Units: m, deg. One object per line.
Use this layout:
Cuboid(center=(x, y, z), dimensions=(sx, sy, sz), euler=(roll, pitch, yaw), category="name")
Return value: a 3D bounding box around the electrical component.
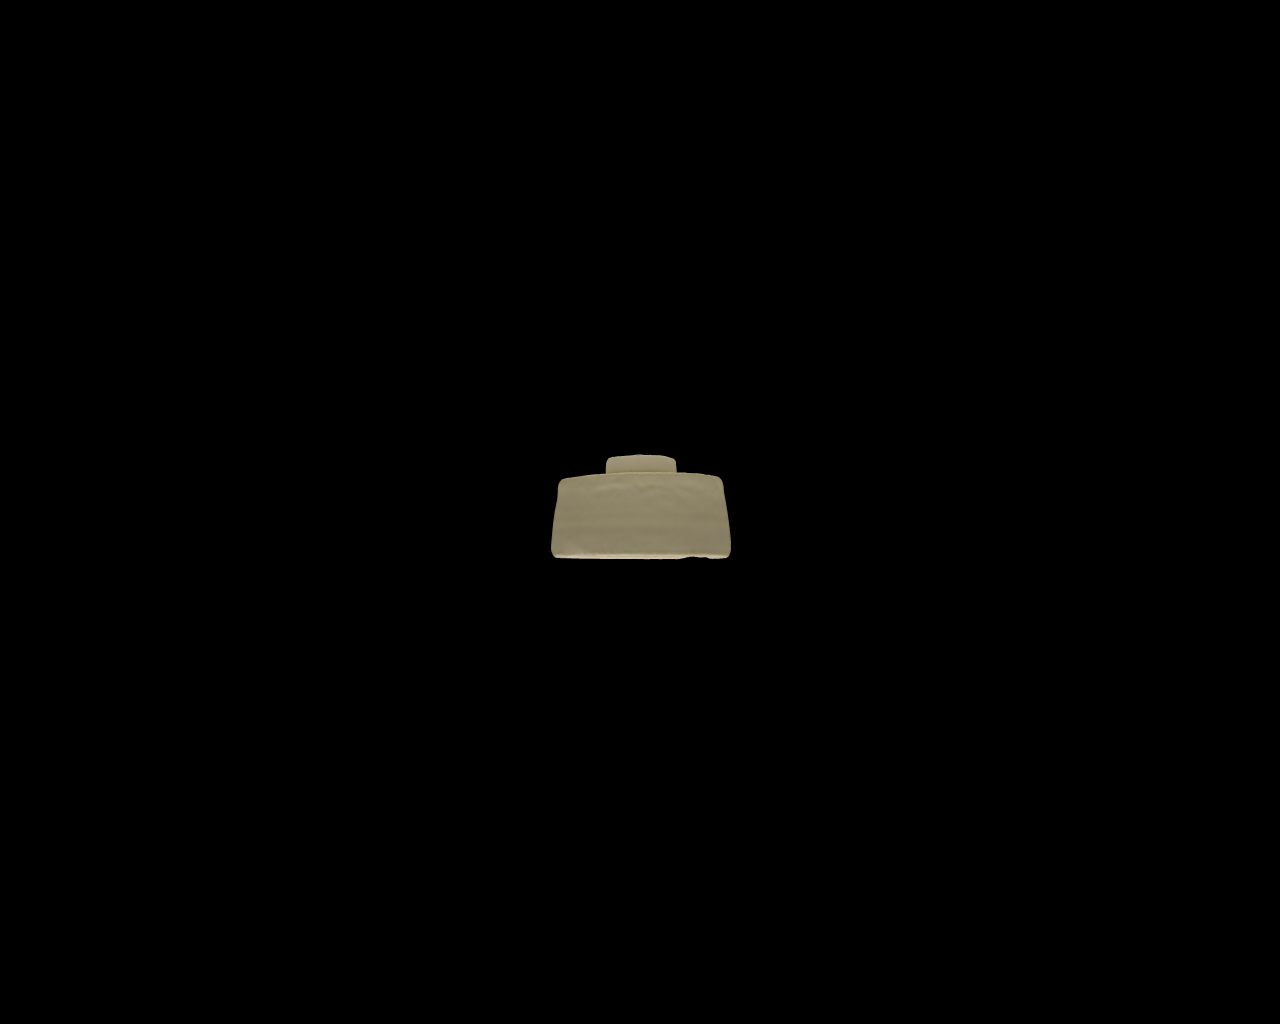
Cuboid(center=(0.001, -0.003, 0.650), dimensions=(0.108, 0.060, 0.108), euler=(0, -3, 0), category="electrical component")
